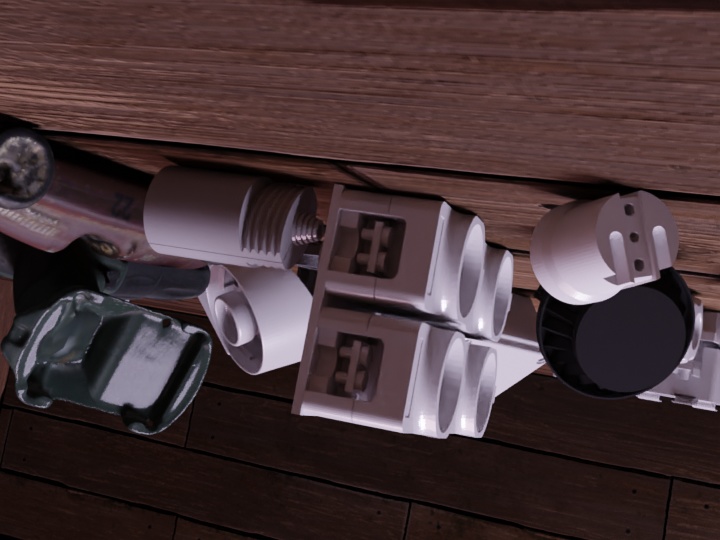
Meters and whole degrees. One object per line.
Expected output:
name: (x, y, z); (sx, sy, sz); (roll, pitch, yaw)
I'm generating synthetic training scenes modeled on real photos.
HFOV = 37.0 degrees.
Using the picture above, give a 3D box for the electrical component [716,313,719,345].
electrical component: (0.204, 0.027, 0.528); (0.043, 0.043, 0.081); (10, 174, 10)

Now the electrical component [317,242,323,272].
electrical component: (0.000, 0.000, 0.672); (0.046, 0.040, 0.040); (3, 173, 11)

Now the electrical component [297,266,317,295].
electrical component: (-0.004, 0.020, 0.832); (0.077, 0.047, 0.066); (14, 174, -28)

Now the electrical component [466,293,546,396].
electrical component: (0.071, 0.061, 0.824); (0.109, 0.056, 0.109); (15, 136, -41)

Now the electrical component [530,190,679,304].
electrical component: (0.092, -0.009, 0.403); (0.040, 0.040, 0.046); (12, 169, -16)

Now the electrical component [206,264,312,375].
electrical component: (-0.072, 0.029, 0.810); (0.064, 0.099, 0.099); (-22, -169, -27)

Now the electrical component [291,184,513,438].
electrical component: (0.033, 0.030, 0.563); (0.060, 0.105, 0.186); (9, 174, 18)

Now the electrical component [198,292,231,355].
electrical component: (-0.093, 0.018, 0.897); (0.076, 0.083, 0.047); (-28, 176, -4)

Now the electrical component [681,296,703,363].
electrical component: (0.171, 0.031, 0.644); (0.062, 0.043, 0.043); (9, 175, 30)

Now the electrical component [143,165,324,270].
electrical component: (-0.056, -0.024, 0.507); (0.081, 0.043, 0.043); (8, 174, 20)

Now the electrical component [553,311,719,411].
electrical component: (0.200, 0.058, 0.751); (0.121, 0.063, 0.079); (6, 173, 39)
